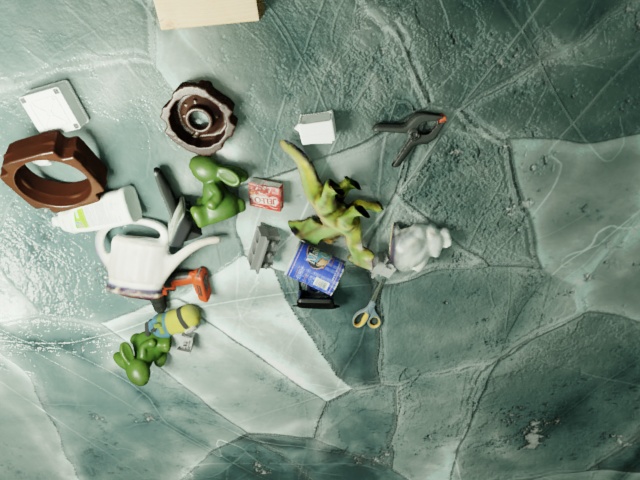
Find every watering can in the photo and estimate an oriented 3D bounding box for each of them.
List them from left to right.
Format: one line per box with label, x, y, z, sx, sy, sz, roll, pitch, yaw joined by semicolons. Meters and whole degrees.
watering can;-0.454;0.057;1.412;0.348;0.104;0.224;9;93;4

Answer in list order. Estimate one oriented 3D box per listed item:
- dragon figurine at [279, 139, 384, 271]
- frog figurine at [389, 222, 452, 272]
dragon figurine;0.004;-0.067;1.339;0.408;0.125;0.238;39;127;-11
frog figurine;0.266;0.020;1.366;0.159;0.124;0.136;4;106;15
